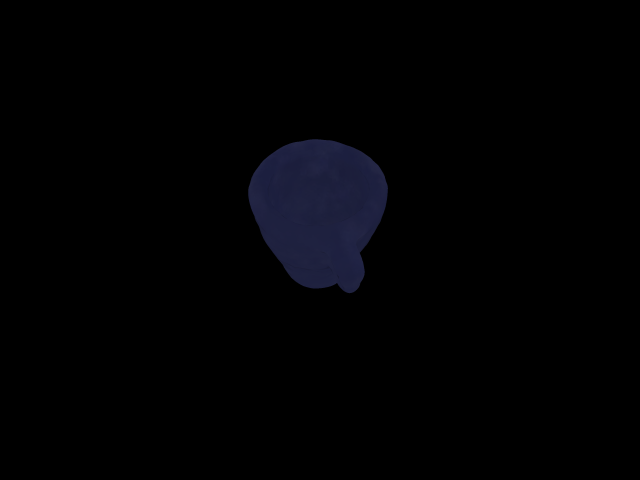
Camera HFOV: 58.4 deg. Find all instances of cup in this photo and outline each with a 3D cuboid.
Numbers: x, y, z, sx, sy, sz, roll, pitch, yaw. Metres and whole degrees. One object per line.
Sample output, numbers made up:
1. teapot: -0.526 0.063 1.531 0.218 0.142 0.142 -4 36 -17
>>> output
1. cup: 0.004 0.001 0.400 0.092 0.095 0.117 -15 54 -11
